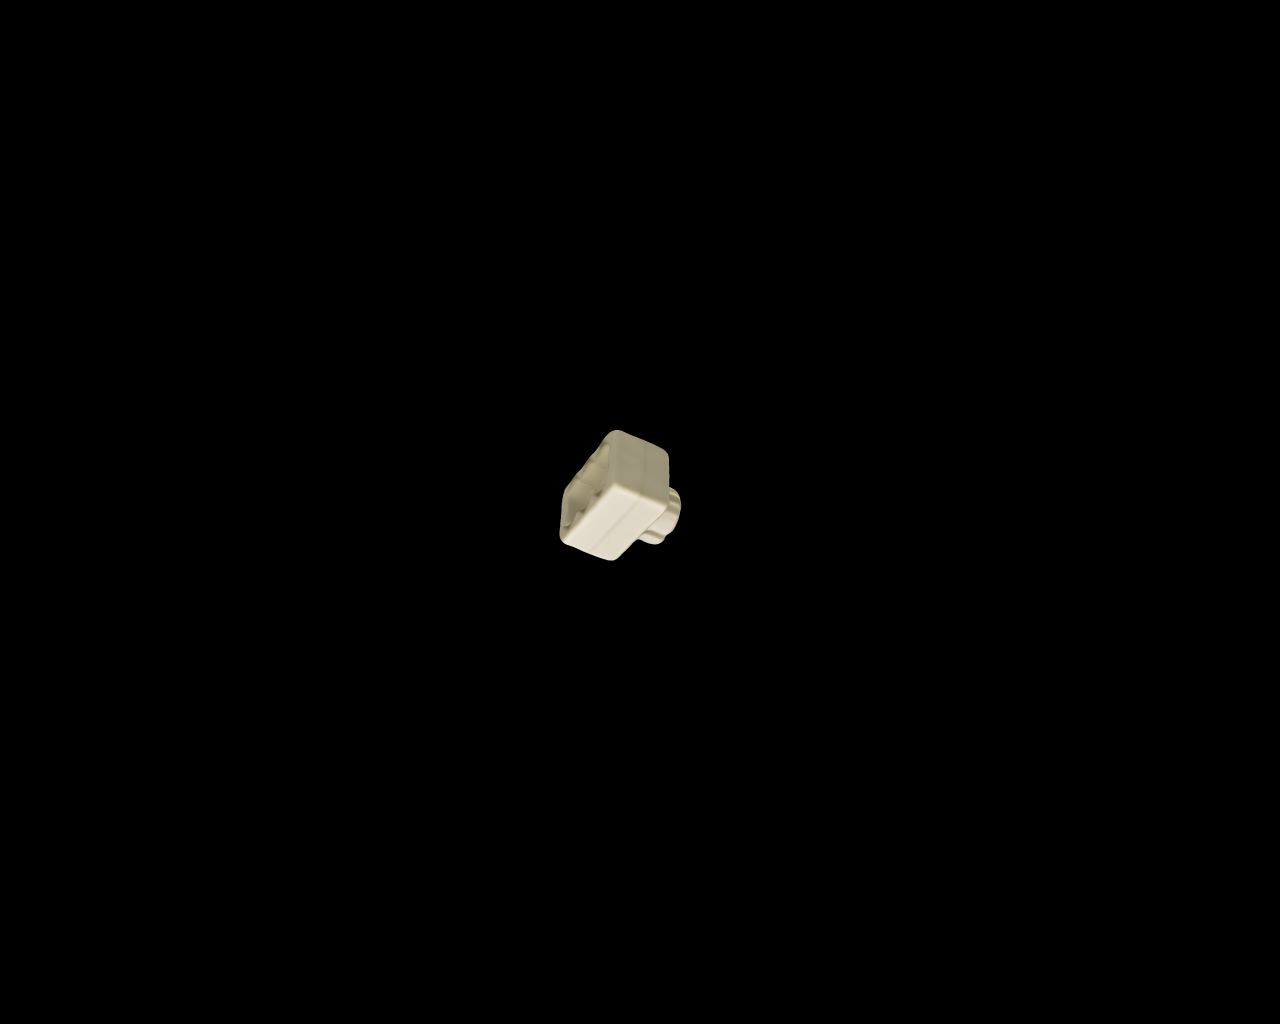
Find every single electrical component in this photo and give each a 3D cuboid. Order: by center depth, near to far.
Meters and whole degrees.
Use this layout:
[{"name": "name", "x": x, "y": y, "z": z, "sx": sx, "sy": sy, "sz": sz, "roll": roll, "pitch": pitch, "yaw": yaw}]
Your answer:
[{"name": "electrical component", "x": 0.001, "y": -0.003, "z": 0.650, "sx": 0.077, "sy": 0.047, "sz": 0.065, "roll": 22, "pitch": -45, "yaw": -24}]
